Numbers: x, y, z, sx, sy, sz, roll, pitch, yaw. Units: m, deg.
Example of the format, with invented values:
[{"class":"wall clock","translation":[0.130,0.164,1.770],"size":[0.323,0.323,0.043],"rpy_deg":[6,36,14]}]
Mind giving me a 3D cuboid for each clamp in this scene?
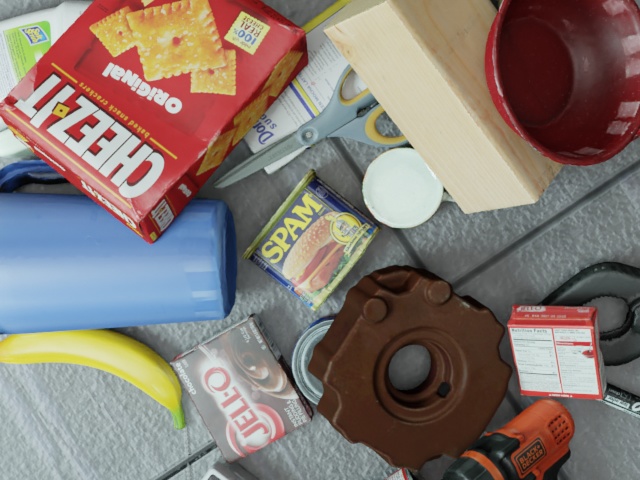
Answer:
[{"class":"clamp","translation":[0.290,0.052,0.941],"size":[0.210,0.036,0.164],"rpy_deg":[0,101,8]}]

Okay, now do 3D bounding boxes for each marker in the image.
[{"class":"marker","translation":[0.295,0.154,0.958],"size":[0.121,0.020,0.020],"rpy_deg":[23,95,5]}]

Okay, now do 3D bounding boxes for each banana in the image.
[{"class":"banana","translation":[-0.210,0.115,1.000],"size":[0.198,0.037,0.069],"rpy_deg":[21,95,5]}]

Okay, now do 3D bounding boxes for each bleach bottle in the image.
[{"class":"bleach bottle","translation":[-0.279,-0.151,0.983],"size":[0.251,0.068,0.102],"rpy_deg":[-17,91,4]}]

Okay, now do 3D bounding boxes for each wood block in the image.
[{"class":"wood block","translation":[0.113,-0.130,0.882],"size":[0.206,0.091,0.090],"rpy_deg":[50,63,-19]}]

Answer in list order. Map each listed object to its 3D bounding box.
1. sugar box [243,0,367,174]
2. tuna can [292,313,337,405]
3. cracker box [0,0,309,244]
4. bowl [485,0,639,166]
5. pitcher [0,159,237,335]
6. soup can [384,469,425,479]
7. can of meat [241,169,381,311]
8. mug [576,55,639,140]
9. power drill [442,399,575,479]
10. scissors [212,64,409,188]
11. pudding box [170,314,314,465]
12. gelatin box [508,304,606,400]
[{"class":"sugar box","translation":[0.001,-0.146,0.962],"size":[0.176,0.048,0.093],"rpy_deg":[-34,91,10]},{"class":"tuna can","translation":[0.017,0.112,0.978],"size":[0.086,0.033,0.086],"rpy_deg":[0,93,6]},{"class":"cracker box","translation":[-0.138,-0.132,0.899],"size":[0.164,0.072,0.213],"rpy_deg":[37,77,12]},{"class":"bowl","translation":[0.184,-0.136,0.835],"size":[0.161,0.055,0.162],"rpy_deg":[1,88,-29]},{"class":"pitcher","translation":[-0.199,0.010,0.957],"size":[0.243,0.145,0.149],"rpy_deg":[-1,105,2]},{"class":"soup can","translation":[0.055,0.257,0.963],"size":[0.102,0.068,0.068],"rpy_deg":[-33,89,7]},{"class":"can of meat","translation":[-0.006,0.001,0.964],"size":[0.084,0.057,0.102],"rpy_deg":[39,97,0]},{"class":"mug","translation":[0.264,-0.134,0.916],"size":[0.117,0.081,0.093],"rpy_deg":[-35,89,6]},{"class":"power drill","translation":[0.176,0.255,0.914],"size":[0.184,0.057,0.187],"rpy_deg":[-31,101,-28]},{"class":"scissors","translation":[0.009,-0.085,0.939],"size":[0.202,0.016,0.096],"rpy_deg":[-44,102,9]},{"class":"pudding box","translation":[-0.071,0.137,0.985],"size":[0.090,0.039,0.113],"rpy_deg":[-29,90,6]},{"class":"gelatin box","translation":[0.207,0.097,0.930],"size":[0.073,0.030,0.089],"rpy_deg":[0,127,23]}]
